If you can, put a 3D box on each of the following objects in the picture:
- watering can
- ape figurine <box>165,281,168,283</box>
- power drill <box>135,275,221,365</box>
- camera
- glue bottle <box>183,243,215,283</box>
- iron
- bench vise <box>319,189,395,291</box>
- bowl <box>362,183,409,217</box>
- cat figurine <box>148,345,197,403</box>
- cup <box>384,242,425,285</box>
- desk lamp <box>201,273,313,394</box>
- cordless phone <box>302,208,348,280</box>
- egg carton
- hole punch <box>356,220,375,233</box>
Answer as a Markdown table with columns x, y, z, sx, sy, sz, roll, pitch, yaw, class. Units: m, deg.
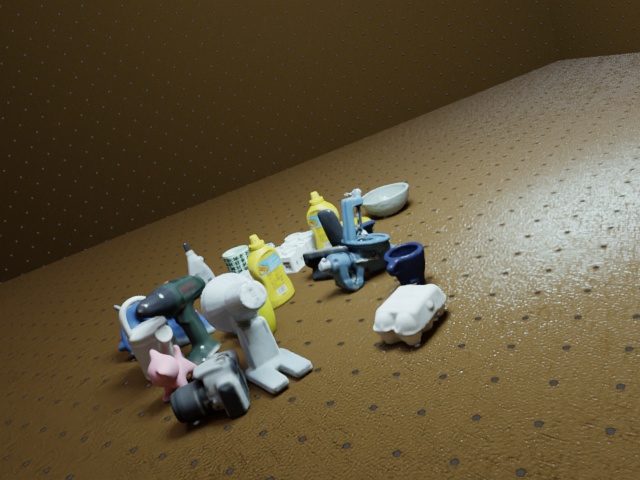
| x | y | z | sx | sy | sz | roll | pitch | yaw | class |
| --- | --- | --- | --- | --- | --- | --- | --- | --- | --- |
| -0.389 | 0.219 | 1.324 | 0.172 | 0.194 | 0.101 | -12 | 20 | 28 | watering can |
| -0.443 | 0.165 | 1.728 | 0.078 | 0.092 | 0.076 | -27 | 18 | -19 | ape figurine |
| -0.313 | 0.186 | 1.310 | 0.075 | 0.209 | 0.230 | -15 | 18 | 19 | power drill |
| -0.214 | 0.279 | 1.095 | 0.137 | 0.101 | 0.143 | -22 | 17 | -5 | camera |
| -0.378 | 0.086 | 1.756 | 0.078 | 0.173 | 0.037 | -27 | 18 | -18 | glue bottle |
| -0.408 | 0.204 | 1.481 | 0.258 | 0.141 | 0.119 | -16 | 18 | 15 | iron |
| 0.085 | 0.000 | 1.391 | 0.121 | 0.220 | 0.208 | -4 | 24 | 44 | bench vise |
| 0.217 | -0.122 | 1.859 | 0.167 | 0.075 | 0.167 | -19 | 17 | 6 | bowl |
| -0.315 | 0.272 | 1.206 | 0.067 | 0.118 | 0.128 | -16 | 18 | 15 | cat figurine |
| 0.191 | 0.070 | 1.269 | 0.091 | 0.095 | 0.118 | -6 | 22 | 39 | cup |
| -0.133 | 0.170 | 1.141 | 0.118 | 0.214 | 0.202 | -31 | 20 | -29 | desk lamp |
| 0.014 | 0.005 | 1.519 | 0.147 | 0.185 | 0.094 | -11 | 20 | 29 | cordless phone |
| 0.176 | 0.142 | 1.109 | 0.107 | 0.069 | 0.151 | -6 | 23 | 41 | egg carton |
| 0.102 | -0.004 | 1.605 | 0.109 | 0.091 | 0.100 | -30 | 19 | -26 | hole punch |
